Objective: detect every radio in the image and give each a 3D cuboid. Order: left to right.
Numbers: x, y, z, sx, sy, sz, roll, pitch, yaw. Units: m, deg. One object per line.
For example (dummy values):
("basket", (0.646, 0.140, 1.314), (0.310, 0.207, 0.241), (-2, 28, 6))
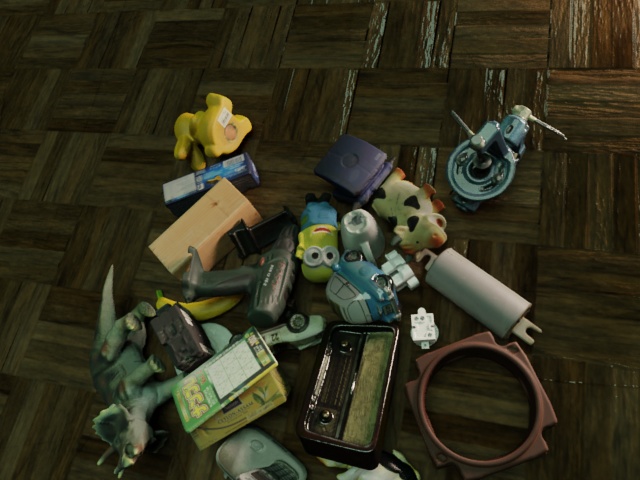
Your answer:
("radio", (0.051, 0.242, 0.881), (0.131, 0.073, 0.230), (4, 45, 17))

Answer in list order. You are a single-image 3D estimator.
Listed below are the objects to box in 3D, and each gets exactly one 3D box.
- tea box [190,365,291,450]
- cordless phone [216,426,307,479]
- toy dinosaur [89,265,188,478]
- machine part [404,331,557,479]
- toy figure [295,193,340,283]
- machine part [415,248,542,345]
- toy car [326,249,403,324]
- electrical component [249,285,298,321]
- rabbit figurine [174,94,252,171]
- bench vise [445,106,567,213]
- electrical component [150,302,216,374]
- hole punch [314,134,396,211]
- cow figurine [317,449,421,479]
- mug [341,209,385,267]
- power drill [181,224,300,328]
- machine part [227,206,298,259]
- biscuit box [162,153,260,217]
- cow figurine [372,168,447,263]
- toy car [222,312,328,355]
("tea box", (-0.140, 0.281, 0.932), (0.170, 0.098, 0.068), (-31, 86, -2))
("cordless phone", (-0.113, 0.363, 0.848), (0.147, 0.184, 0.088), (31, 82, 24))
("toy dinosaur", (-0.371, 0.245, 1.010), (0.192, 0.131, 0.405), (-42, 54, 3))
("machine part", (0.250, 0.262, 0.853), (0.201, 0.087, 0.201), (-22, 65, 4))
("toy figure", (0.002, -0.003, 1.040), (0.082, 0.089, 0.180), (-13, 55, 13))
("machine part", (0.271, 0.090, 0.928), (0.243, 0.079, 0.079), (39, 81, 27))
("toy car", (0.066, 0.096, 0.938), (0.103, 0.109, 0.162), (-32, 37, -12))
("electrical component", (-0.090, 0.113, 1.034), (0.102, 0.045, 0.078), (8, 41, 15))
("rabbit figurine", (-0.262, -0.235, 1.209), (0.173, 0.121, 0.162), (15, 81, 33))
("bench vise", (0.306, -0.158, 0.950), (0.223, 0.240, 0.129), (-47, 67, 9))
("electrical component", (-0.248, 0.178, 0.980), (0.058, 0.114, 0.134), (-34, 62, -7))
("hole punch", (0.065, -0.138, 1.052), (0.142, 0.092, 0.116), (-49, 35, -14))
("cow figurine", (0.073, 0.360, 0.865), (0.167, 0.068, 0.098), (33, 73, 21))
("mug", (0.077, -0.002, 1.003), (0.081, 0.107, 0.109), (-16, 62, 9))
("power drill", (-0.144, 0.056, 1.007), (0.207, 0.085, 0.232), (5, 49, -1))
("machine part", (-0.113, -0.019, 1.086), (0.139, 0.084, 0.039), (-25, 33, -10))
("biscuit box", (-0.234, -0.119, 1.161), (0.203, 0.062, 0.059), (-20, 63, 5))
("cow figurine", (0.161, -0.043, 0.985), (0.127, 0.085, 0.195), (-44, 37, 0))
("toy car", (-0.081, 0.184, 0.980), (0.202, 0.073, 0.056), (-20, 62, 5))
